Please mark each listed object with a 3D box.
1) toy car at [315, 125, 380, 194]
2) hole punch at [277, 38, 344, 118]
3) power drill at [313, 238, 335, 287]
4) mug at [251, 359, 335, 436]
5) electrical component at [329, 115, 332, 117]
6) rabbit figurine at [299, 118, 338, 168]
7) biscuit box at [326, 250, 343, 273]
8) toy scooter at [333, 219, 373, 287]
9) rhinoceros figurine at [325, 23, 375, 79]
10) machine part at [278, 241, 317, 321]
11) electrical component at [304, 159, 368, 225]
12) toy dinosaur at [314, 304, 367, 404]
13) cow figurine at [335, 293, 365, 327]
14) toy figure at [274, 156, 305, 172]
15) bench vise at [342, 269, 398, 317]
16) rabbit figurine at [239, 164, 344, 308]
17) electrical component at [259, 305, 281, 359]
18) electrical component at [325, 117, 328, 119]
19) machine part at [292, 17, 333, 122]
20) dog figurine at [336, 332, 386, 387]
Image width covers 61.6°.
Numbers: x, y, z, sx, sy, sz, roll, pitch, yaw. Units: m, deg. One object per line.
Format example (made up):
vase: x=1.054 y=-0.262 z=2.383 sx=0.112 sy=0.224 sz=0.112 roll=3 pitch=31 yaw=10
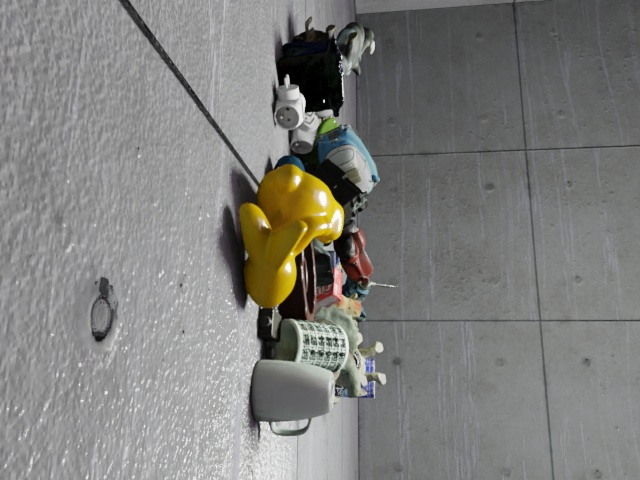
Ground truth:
toy car: x=0.057 y=-0.138 z=1.055 sx=0.103 sy=0.109 sz=0.161 roll=-103 pitch=169 yaw=-55
hole punch: x=-0.015 y=-0.297 z=0.973 sx=0.092 sy=0.116 sz=0.142 roll=-95 pitch=179 yaw=-56
power drill: x=-0.002 y=-0.003 z=1.134 sx=0.231 sy=0.086 sz=0.207 roll=79 pitch=16 yaw=-47
mug: x=-0.034 y=0.219 z=0.739 sx=0.081 sy=0.107 sz=0.109 roll=-38 pitch=124 yaw=-79
electrical component: x=0.009 y=-0.311 z=1.398 sx=0.102 sy=0.045 sz=0.078 roll=76 pitch=14 yaw=-60
rabbit figurine: x=0.014 y=-0.185 z=1.161 sx=0.170 sy=0.121 sz=0.159 roll=28 pitch=53 yaw=-62
biscuit box: x=0.021 y=0.059 z=1.374 sx=0.202 sy=0.059 sz=0.062 roll=18 pitch=72 yaw=-82
toy scooter: x=0.080 y=0.034 z=1.264 sx=0.135 sy=0.075 sz=0.184 roll=62 pitch=9 yaw=-17
rhinoceros figurine: x=0.047 y=-0.360 z=1.059 sx=0.190 sy=0.073 sz=0.112 roll=-57 pitch=151 yaw=-25
machine part: x=-0.042 y=0.059 z=0.904 sx=0.179 sy=0.056 sz=0.179 roll=-3 pitch=91 yaw=-83
electrical component: x=0.002 y=-0.078 z=0.966 sx=0.115 sy=0.134 sz=0.058 roll=-41 pitch=155 yaw=-18
toy dinosaur: x=-0.003 y=0.207 z=0.995 sx=0.404 sy=0.131 sz=0.192 roll=51 pitch=26 yaw=-71
cow figurine: x=0.043 y=0.190 z=1.270 sx=0.194 sy=0.127 sz=0.085 roll=83 pitch=6 yaw=-53
toy figure: x=-0.056 y=-0.063 z=0.825 sx=0.064 sy=0.058 sz=0.154 roll=33 pitch=46 yaw=-32
bench vise: x=0.079 y=0.191 z=1.429 sx=0.224 sy=0.129 sz=0.240 roll=-29 pitch=-138 yaw=56
rabbit figurine: x=-0.045 y=0.002 z=0.684 sx=0.162 sy=0.122 sz=0.173 roll=87 pitch=23 yaw=-76
electrical component: x=-0.073 y=0.124 z=0.780 sx=0.063 sy=0.021 sz=0.094 roll=68 pitch=23 yaw=-70
electrical component: x=-0.007 y=-0.307 z=1.270 sx=0.119 sy=0.048 sz=0.074 roll=-79 pitch=165 yaw=-66
machine part: x=-0.010 y=-0.345 z=1.133 sx=0.243 sy=0.079 sz=0.079 roll=81 pitch=10 yaw=-49
dog figurine: x=0.036 y=0.300 z=1.266 sx=0.172 sy=0.191 sz=0.121 roll=31 pitch=50 yaw=-34
